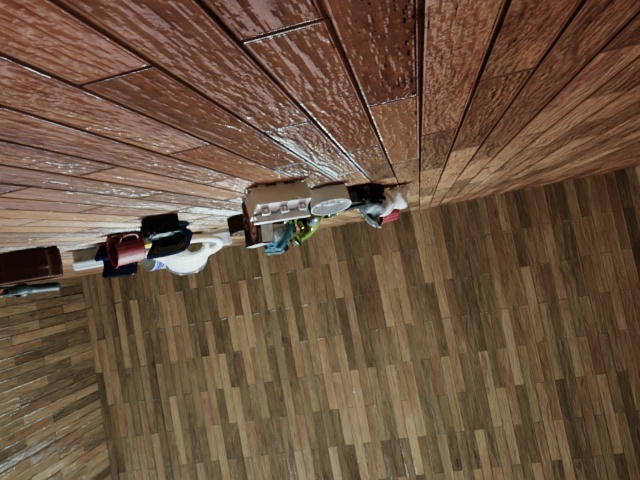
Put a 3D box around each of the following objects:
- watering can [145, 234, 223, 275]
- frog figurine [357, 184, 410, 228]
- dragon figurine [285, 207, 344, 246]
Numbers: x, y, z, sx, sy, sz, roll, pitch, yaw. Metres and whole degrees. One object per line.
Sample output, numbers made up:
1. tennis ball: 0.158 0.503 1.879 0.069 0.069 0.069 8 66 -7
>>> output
1. watering can: -0.520 0.050 1.836 0.349 0.106 0.220 -10 156 -18
2. frog figurine: 0.191 -0.121 1.518 0.160 0.123 0.136 -46 170 -5
3. dragon figurine: 0.005 -0.085 1.688 0.245 0.121 0.408 -29 -173 -22
